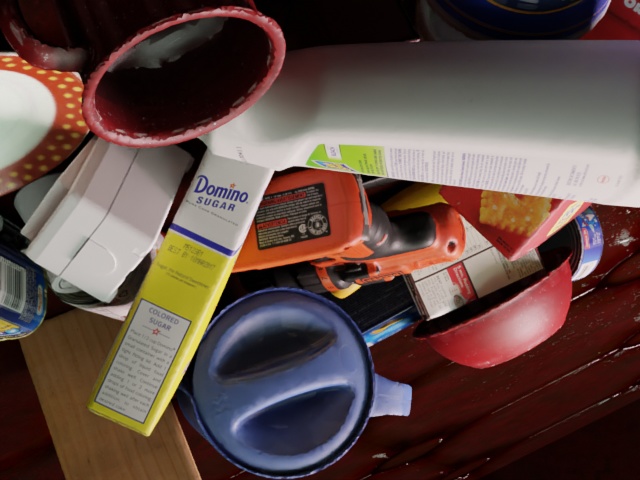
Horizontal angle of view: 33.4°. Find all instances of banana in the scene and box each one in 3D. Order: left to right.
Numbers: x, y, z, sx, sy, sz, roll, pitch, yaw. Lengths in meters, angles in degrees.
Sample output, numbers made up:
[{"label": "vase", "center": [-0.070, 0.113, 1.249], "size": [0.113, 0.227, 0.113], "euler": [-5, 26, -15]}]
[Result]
[{"label": "banana", "center": [0.092, -0.017, 0.858], "size": [0.198, 0.069, 0.037], "euler": [-20, 173, -1]}]

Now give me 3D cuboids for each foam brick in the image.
[{"label": "foam brick", "center": [0.013, -0.104, 0.597], "size": [0.052, 0.051, 0.078], "euler": [-16, 157, -24]}]

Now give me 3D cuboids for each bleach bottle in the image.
[{"label": "bleach bottle", "center": [0.040, -0.063, 0.521], "size": [0.251, 0.068, 0.102], "euler": [5, 166, 7]}]

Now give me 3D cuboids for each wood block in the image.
[{"label": "wood block", "center": [-0.148, 0.157, 0.807], "size": [0.090, 0.206, 0.091], "euler": [-21, 157, -12]}]

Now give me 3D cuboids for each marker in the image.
[{"label": "marker", "center": [-0.186, 0.005, 0.675], "size": [0.020, 0.020, 0.121], "euler": [-27, 158, 4]}]

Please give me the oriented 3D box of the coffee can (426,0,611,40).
[{"label": "coffee can", "center": [0.103, -0.168, 0.480], "size": [0.102, 0.103, 0.140], "euler": [-20, 157, -14]}]

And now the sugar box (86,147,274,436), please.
[{"label": "sugar box", "center": [-0.076, 0.019, 0.627], "size": [0.176, 0.048, 0.093], "euler": [-62, -176, 5]}]

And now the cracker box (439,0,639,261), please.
[{"label": "cracker box", "center": [0.186, -0.099, 0.644], "size": [0.163, 0.072, 0.214], "euler": [-29, 161, -53]}]

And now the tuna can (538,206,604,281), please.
[{"label": "tuna can", "center": [0.224, -0.001, 1.007], "size": [0.033, 0.086, 0.086], "euler": [-12, 155, -35]}]

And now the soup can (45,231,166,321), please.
[{"label": "soup can", "center": [-0.127, 0.020, 0.706], "size": [0.068, 0.068, 0.102], "euler": [-30, 157, 12]}]

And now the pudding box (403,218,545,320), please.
[{"label": "pudding box", "center": [0.121, 0.006, 0.902], "size": [0.113, 0.090, 0.039], "euler": [-25, -173, -3]}]

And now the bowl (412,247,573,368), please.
[{"label": "bowl", "center": [0.165, 0.068, 0.954], "size": [0.162, 0.055, 0.162], "euler": [-29, -178, 1]}]

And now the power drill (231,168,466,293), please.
[{"label": "power drill", "center": [-0.005, 0.001, 0.755], "size": [0.185, 0.057, 0.187], "euler": [-15, 169, 20]}]

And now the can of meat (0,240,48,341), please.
[{"label": "can of meat", "center": [-0.219, 0.028, 0.615], "size": [0.102, 0.057, 0.084], "euler": [-7, 163, 10]}]

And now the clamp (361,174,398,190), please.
[{"label": "clamp", "center": [0.097, -0.071, 0.781], "size": [0.165, 0.036, 0.209], "euler": [-36, 154, 33]}]

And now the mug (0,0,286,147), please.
[{"label": "mug", "center": [-0.083, -0.099, 0.465], "size": [0.117, 0.081, 0.093], "euler": [-11, 154, -32]}]

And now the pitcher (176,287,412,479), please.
[{"label": "pitcher", "center": [-0.040, 0.117, 0.855], "size": [0.145, 0.149, 0.243], "euler": [-38, -178, -15]}]
